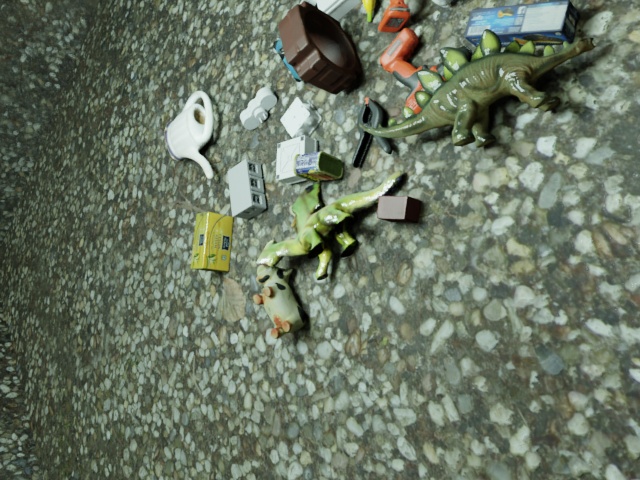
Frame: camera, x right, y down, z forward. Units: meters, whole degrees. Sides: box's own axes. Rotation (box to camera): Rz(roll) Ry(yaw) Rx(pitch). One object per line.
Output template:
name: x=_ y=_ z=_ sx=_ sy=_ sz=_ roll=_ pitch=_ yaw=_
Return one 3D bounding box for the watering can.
watering can: x=-0.427 y=-0.330 z=1.719 sx=0.222 sy=0.103 sz=0.353 roll=-24 pitch=64 yaw=38

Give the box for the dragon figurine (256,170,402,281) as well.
dragon figurine: x=0.004 y=-0.063 z=1.260 sx=0.408 sy=0.120 sz=0.247 roll=-45 pitch=45 yaw=7

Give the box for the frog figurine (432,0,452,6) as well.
frog figurine: x=0.273 y=-0.587 z=1.149 sx=0.159 sy=0.123 sz=0.138 roll=170 pitch=100 yaw=-79
